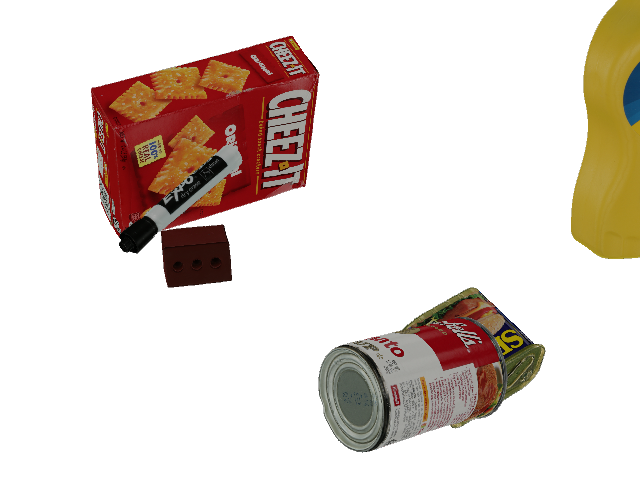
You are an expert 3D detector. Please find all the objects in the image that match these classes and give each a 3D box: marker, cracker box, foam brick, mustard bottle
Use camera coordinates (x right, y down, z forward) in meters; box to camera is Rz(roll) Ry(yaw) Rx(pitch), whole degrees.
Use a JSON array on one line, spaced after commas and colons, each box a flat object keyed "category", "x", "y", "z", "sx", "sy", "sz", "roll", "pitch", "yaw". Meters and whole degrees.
[{"category": "marker", "x": -0.103, "y": -0.030, "z": 0.787, "sx": 0.020, "sy": 0.020, "sz": 0.121, "roll": 0, "pitch": 36, "yaw": 49}, {"category": "cracker box", "x": -0.114, "y": -0.099, "z": 1.067, "sx": 0.213, "sy": 0.072, "sz": 0.164, "roll": -18, "pitch": -36, "yaw": -21}, {"category": "foam brick", "x": -0.146, "y": 0.018, "z": 1.253, "sx": 0.078, "sy": 0.053, "sz": 0.051, "roll": -7, "pitch": 27, "yaw": -8}, {"category": "mustard bottle", "x": 0.199, "y": -0.087, "z": 0.622, "sx": 0.096, "sy": 0.192, "sz": 0.058, "roll": -12, "pitch": 29, "yaw": -17}]

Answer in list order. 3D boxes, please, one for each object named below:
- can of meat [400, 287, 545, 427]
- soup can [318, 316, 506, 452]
[{"category": "can of meat", "x": 0.124, "y": 0.097, "z": 0.910, "sx": 0.102, "sy": 0.057, "sz": 0.084, "roll": -26, "pitch": 53, "yaw": -25}, {"category": "soup can", "x": 0.058, "y": 0.090, "z": 0.674, "sx": 0.102, "sy": 0.068, "sz": 0.069, "roll": -9, "pitch": 5, "yaw": -36}]
